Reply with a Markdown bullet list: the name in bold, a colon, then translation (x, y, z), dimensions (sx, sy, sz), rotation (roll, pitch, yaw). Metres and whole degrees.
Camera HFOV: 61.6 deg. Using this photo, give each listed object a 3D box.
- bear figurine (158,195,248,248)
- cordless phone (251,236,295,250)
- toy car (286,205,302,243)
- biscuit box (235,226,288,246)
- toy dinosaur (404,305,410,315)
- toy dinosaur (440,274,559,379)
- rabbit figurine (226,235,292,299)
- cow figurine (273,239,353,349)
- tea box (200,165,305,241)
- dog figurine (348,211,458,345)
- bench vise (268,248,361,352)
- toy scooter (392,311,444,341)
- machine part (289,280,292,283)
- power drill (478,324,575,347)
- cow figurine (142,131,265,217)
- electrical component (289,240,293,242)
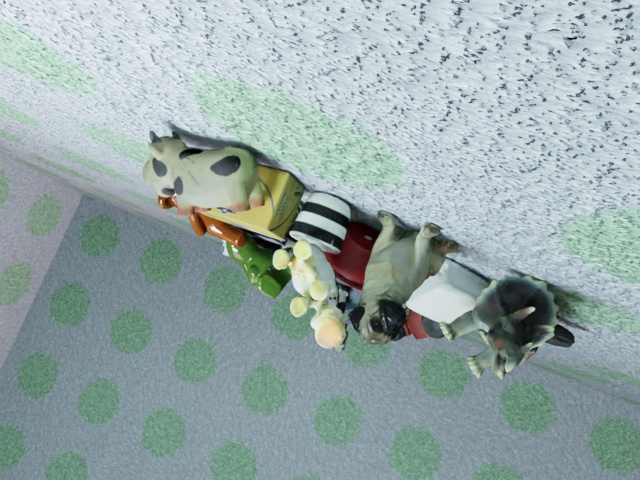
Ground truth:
- **bear figurine**: translation (-0.207, -0.075, 1.009), dimensions (0.132, 0.120, 0.195), rotation (16, 166, 13)
- **cordless phone**: translation (-0.094, 0.022, 1.366), dimensions (0.147, 0.088, 0.184), rotation (19, 178, 21)
- **toy car**: translation (-0.060, -0.039, 1.033), dimensions (0.074, 0.056, 0.201), rotation (18, 164, 21)
- **biscuit box**: translation (-0.155, -0.041, 1.271), dimensions (0.203, 0.063, 0.059), rotation (15, 170, 42)
- **toy dinosaur**: translation (0.101, 0.126, 1.314), dimensions (0.198, 0.105, 0.472), rotation (51, 164, -29)
- **toy dinosaur**: translation (0.352, 0.150, 0.949), dimensions (0.404, 0.192, 0.131), rotation (8, -130, -54)
- **rabbit figurine**: translation (-0.136, 0.042, 1.228), dimensions (0.170, 0.121, 0.159), rotation (39, 171, 0)
- **cow figurine**: translation (0.000, 0.083, 0.812), dimensions (0.068, 0.167, 0.098), rotation (-30, 161, 20)
- **tea box**: translation (-0.121, -0.071, 0.854), dimensions (0.170, 0.098, 0.068), rotation (16, 171, 25)
- **dog figurine**: translation (0.121, 0.072, 0.833), dimensions (0.121, 0.190, 0.172), rotation (15, 171, 39)
- **bench vise**: translation (0.027, 0.111, 1.026), dimensions (0.224, 0.240, 0.129), rotation (16, -145, 17)
- **toy scooter**: translation (0.250, 0.181, 1.227), dimensions (0.184, 0.075, 0.135), rotation (-21, 177, 43)
- **machine part**: translation (-0.019, 0.077, 1.263), dimensions (0.079, 0.079, 0.243), rotation (25, 170, -22)
- **power drill**: translation (0.407, 0.177, 1.182), dimensions (0.232, 0.086, 0.207), rotation (24, 176, -4)
- **cow figurine**: translation (-0.181, -0.100, 0.788), dimensions (0.195, 0.127, 0.085), rotation (0, -171, 26)
- **electrical component**: translation (-0.076, -0.032, 1.158), dimensions (0.094, 0.021, 0.063), rotation (52, 160, -23)
